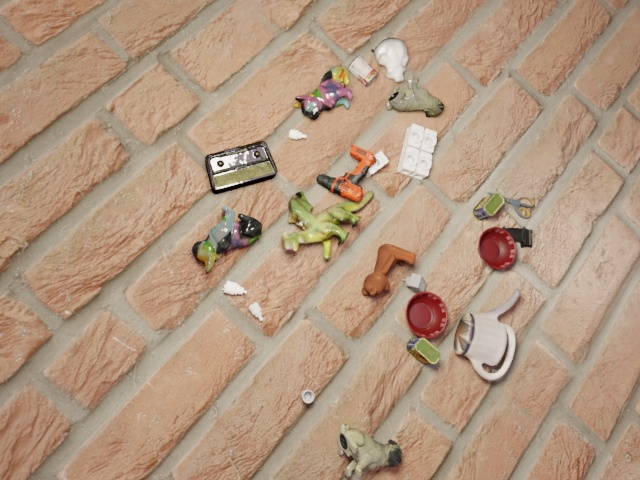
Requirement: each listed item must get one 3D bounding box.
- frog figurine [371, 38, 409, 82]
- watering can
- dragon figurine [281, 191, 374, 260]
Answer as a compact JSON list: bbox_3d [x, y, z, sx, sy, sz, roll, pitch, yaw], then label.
[{"bbox_3d":[0.282,-0.694,1.990,0.137,0.120,0.162,-1,66,-34],"label":"frog figurine"},{"bbox_3d":[0.600,0.316,1.840,0.224,0.103,0.352,19,74,-9],"label":"watering can"},{"bbox_3d":[0.005,-0.090,1.794,0.243,0.120,0.418,34,56,1],"label":"dragon figurine"}]
